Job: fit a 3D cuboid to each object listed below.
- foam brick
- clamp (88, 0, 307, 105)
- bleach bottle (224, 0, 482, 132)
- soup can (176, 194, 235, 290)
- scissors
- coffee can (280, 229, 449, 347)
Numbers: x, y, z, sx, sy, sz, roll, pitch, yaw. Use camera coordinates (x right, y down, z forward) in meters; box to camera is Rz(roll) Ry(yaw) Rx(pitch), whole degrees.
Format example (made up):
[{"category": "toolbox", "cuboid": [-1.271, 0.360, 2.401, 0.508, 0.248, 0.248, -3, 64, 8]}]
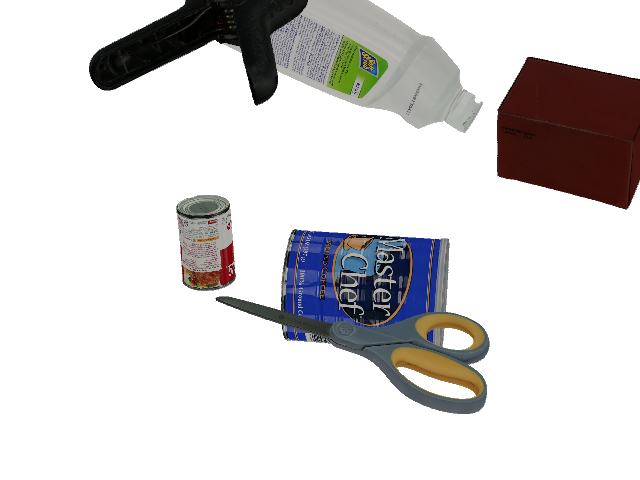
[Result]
[{"category": "foam brick", "cuboid": [0.143, -0.061, 0.597, 0.078, 0.051, 0.053, 18, -37, 23]}, {"category": "clamp", "cuboid": [-0.049, -0.136, 0.660, 0.120, 0.039, 0.171, 20, 51, 24]}, {"category": "bleach bottle", "cuboid": [0.016, -0.159, 0.886, 0.251, 0.068, 0.103, 31, -35, 8]}, {"category": "soup can", "cuboid": [-0.142, 0.002, 1.326, 0.068, 0.102, 0.068, -2, 25, 1]}, {"category": "scissors", "cuboid": [0.033, 0.060, 0.762, 0.202, 0.016, 0.096, 26, 42, 21]}, {"category": "coffee can", "cuboid": [0.042, 0.045, 0.959, 0.140, 0.103, 0.102, 4, 1, 8]}]
